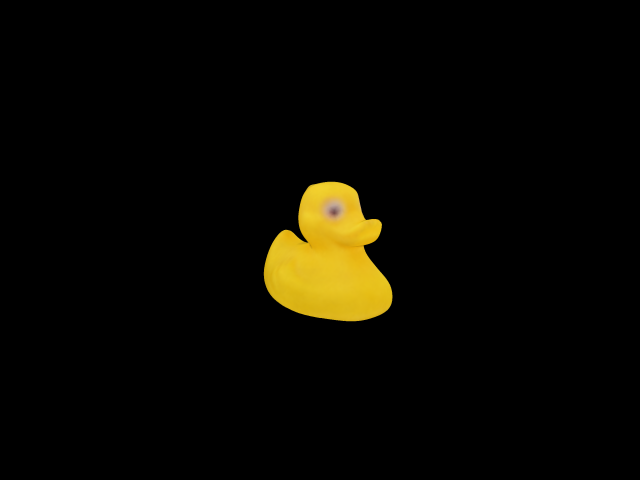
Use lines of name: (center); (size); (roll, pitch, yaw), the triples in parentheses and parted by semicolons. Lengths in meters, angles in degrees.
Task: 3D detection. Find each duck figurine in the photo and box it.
duck figurine: (0.004, 0.001, 0.400); (0.078, 0.086, 0.104); (-14, 20, -41)
